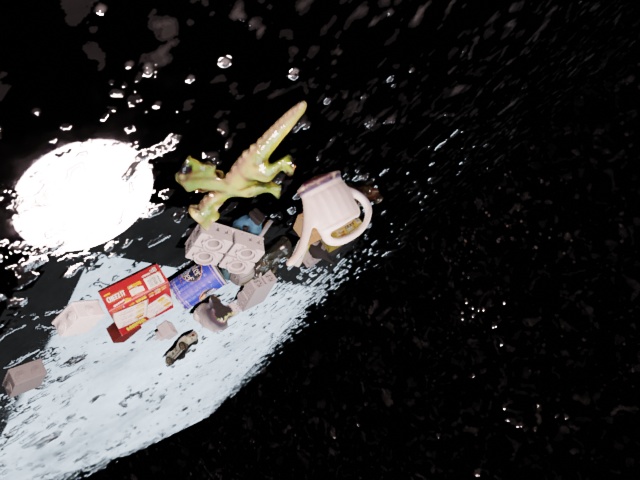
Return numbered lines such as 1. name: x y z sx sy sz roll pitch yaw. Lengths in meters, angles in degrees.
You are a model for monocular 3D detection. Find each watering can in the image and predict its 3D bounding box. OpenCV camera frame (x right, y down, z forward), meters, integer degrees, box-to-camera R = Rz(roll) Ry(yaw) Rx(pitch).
1. watering can: 0.005 -0.078 1.541 0.351 0.225 0.103 -27 177 -29

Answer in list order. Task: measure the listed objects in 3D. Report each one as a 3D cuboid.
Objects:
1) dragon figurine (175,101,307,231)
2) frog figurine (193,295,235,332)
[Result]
1. dragon figurine: -0.195 -0.156 1.142 0.244 0.124 0.401 -15 153 -33
2. frog figurine: -0.403 0.289 1.880 0.136 0.126 0.157 25 133 -33
